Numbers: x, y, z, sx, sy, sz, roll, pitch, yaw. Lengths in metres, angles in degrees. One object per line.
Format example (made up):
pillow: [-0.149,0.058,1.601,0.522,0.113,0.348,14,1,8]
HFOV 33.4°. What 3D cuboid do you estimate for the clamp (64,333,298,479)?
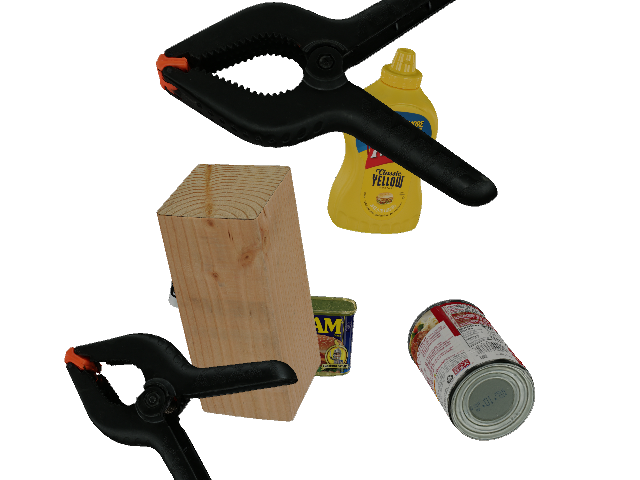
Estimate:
clamp: [-0.108,0.124,0.745,0.172,0.120,0.039,13,-16,23]

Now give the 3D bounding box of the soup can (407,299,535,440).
soup can: [0.113,0.096,0.809,0.068,0.068,0.102,0,22,-13]

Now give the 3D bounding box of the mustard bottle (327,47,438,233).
mustard bottle: [0.069,-0.102,1.088,0.096,0.192,0.058,3,27,-14]

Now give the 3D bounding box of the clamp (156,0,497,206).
clamp: [0.009,-0.091,0.643,0.210,0.164,0.036,-5,-21,-4]

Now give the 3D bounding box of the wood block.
wood block: [-0.066,0.046,0.927,0.090,0.206,0.090,3,32,20]

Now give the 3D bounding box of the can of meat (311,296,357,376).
can of meat: [-0.010,0.114,1.274,0.102,0.084,0.057,3,14,-3]

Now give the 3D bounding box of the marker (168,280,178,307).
marker: [-0.146,0.025,1.137,0.020,0.121,0.020,9,43,-8]
